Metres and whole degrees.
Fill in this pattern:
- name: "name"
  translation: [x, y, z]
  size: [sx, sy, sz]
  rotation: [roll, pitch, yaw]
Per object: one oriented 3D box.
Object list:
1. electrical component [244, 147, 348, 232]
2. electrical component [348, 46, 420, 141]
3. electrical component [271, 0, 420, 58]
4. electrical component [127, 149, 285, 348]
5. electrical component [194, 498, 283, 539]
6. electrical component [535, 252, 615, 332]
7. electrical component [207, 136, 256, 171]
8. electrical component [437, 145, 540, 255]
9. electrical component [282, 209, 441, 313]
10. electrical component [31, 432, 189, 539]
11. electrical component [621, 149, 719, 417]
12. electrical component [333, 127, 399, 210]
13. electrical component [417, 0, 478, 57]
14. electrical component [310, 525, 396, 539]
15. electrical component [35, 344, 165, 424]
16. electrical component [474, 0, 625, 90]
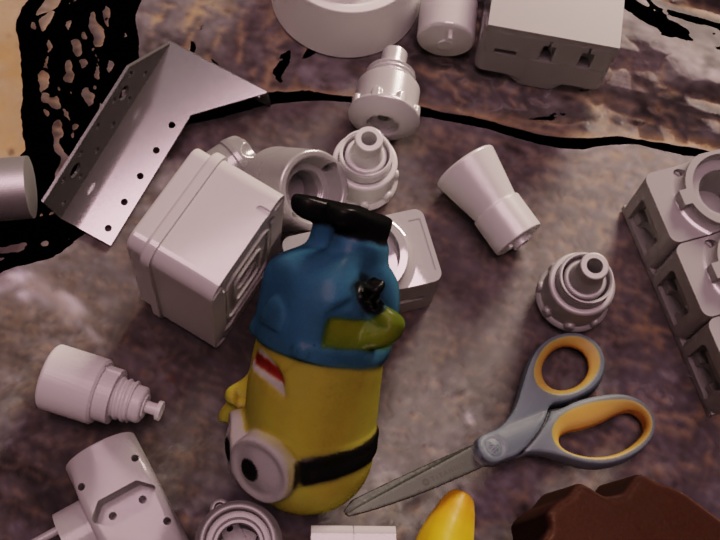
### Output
- name: "electrical component"
  translation: [-0.040, -0.050, 0.677]
  size: [0.055, 0.047, 0.055]
  rotation: [-3, 96, -33]
- name: "electrical component"
  translation: [0.019, -0.122, 0.723]
  size: [0.048, 0.048, 0.062]
  rotation: [10, 62, 0]
- name: "electrical component"
  translation: [-0.008, -0.209, 0.746]
  size: [0.108, 0.060, 0.108]
  rotation: [1, 69, -3]
- name: "electrical component"
  translation: [-0.090, -0.011, 0.636]
  size: [0.057, 0.113, 0.078]
  rotation: [31, 70, 5]
- name: "electrical component"
  translation: [-0.067, 0.156, 0.602]
  size: [0.048, 0.055, 0.066]
  rotation: [-26, 73, -13]
- name: "electrical component"
  translation: [0.138, 0.009, 0.670]
  size: [0.048, 0.062, 0.048]
  rotation: [1, 69, -3]
- name: "electrical component"
  translation: [-0.095, -0.059, 0.696]
  size: [0.061, 0.035, 0.035]
  rotation: [-36, 75, -14]
- name: "electrical component"
  translation: [0.086, -0.043, 0.699]
  size: [0.044, 0.044, 0.065]
  rotation: [-32, 79, -15]
- name: "electrical component"
  translation: [0.000, 0.000, 0.668]
  size: [0.089, 0.055, 0.050]
  rotation: [-13, 70, -9]
- name: "electrical component"
  translation: [-0.147, 0.144, 0.608]
  size: [0.079, 0.043, 0.077]
  rotation: [-28, 73, -13]
- name: "electrical component"
  translation: [0.241, 0.004, 0.679]
  size: [0.089, 0.061, 0.150]
  rotation: [-14, 70, -9]
- name: "electrical component"
  translation: [0.003, -0.070, 0.692]
  size: [0.048, 0.062, 0.048]
  rotation: [2, 68, -4]
- name: "electrical component"
  translation: [0.062, -0.187, 0.753]
  size: [0.040, 0.040, 0.078]
  rotation: [7, 68, -1]
- name: "electrical component"
  translation: [-0.009, 0.190, 0.596]
  size: [0.056, 0.050, 0.089]
  rotation: [1, 68, -3]
- name: "electrical component"
  translation: [-0.155, 0.072, 0.638]
  size: [0.078, 0.040, 0.040]
  rotation: [17, 69, 3]
- name: "electrical component"
  translation: [0.137, -0.208, 0.755]
  size: [0.089, 0.061, 0.150]
  rotation: [10, 68, 0]
